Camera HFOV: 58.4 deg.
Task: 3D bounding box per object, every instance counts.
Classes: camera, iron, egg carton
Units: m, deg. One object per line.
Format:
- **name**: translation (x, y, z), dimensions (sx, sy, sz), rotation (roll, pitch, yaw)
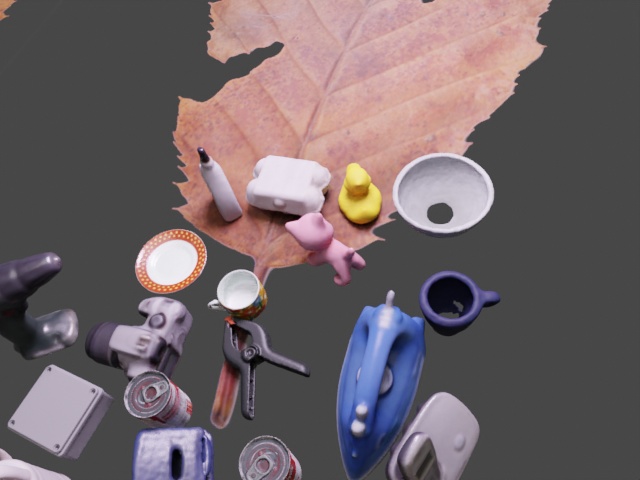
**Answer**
- **camera**: translation (-0.295, 0.155, 0.911), dimensions (0.136, 0.101, 0.143), rotation (10, 61, 14)
- **iron**: translation (0.076, 0.202, 0.805), dimensions (0.118, 0.142, 0.258), rotation (10, 61, 14)
- **egg carton**: translation (-0.058, -0.096, 1.048), dimensions (0.150, 0.069, 0.107), rotation (9, 61, 14)

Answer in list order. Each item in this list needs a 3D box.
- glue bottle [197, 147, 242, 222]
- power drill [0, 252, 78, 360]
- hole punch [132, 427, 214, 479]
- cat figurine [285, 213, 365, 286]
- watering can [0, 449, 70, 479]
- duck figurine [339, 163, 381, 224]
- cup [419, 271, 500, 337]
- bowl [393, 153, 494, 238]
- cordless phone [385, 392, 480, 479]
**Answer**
- **glue bottle**: translation (-0.186, -0.107, 1.011), dimensions (0.037, 0.173, 0.078), rotation (-31, 59, -10)
- **power drill**: translation (-0.474, 0.109, 0.901), dimensions (0.229, 0.209, 0.075), rotation (-19, 58, -4)
- **hole punch**: translation (-0.203, 0.317, 0.805), dimensions (0.101, 0.091, 0.108), rotation (-10, 58, 2)
- **cat figurine**: translation (0.009, 0.003, 0.949), dimensions (0.127, 0.118, 0.067), rotation (31, 68, 24)
- **watering can**: translation (-0.407, 0.349, 0.754), dimensions (0.172, 0.194, 0.101), rotation (25, 66, 22)
- **duck figurine**: translation (0.069, -0.088, 1.015), dimensions (0.077, 0.086, 0.104), rotation (-13, 58, 1)
- **cup**: translation (0.209, 0.106, 0.871), dimensions (0.117, 0.095, 0.091), rotation (-5, 58, 5)
- **bowl**: translation (0.210, -0.065, 0.987), dimensions (0.167, 0.075, 0.167), rotation (-4, 59, 6)
- **cordless phone**: translation (0.146, 0.260, 0.734), dimensions (0.094, 0.185, 0.148), rotation (26, 66, 22)
